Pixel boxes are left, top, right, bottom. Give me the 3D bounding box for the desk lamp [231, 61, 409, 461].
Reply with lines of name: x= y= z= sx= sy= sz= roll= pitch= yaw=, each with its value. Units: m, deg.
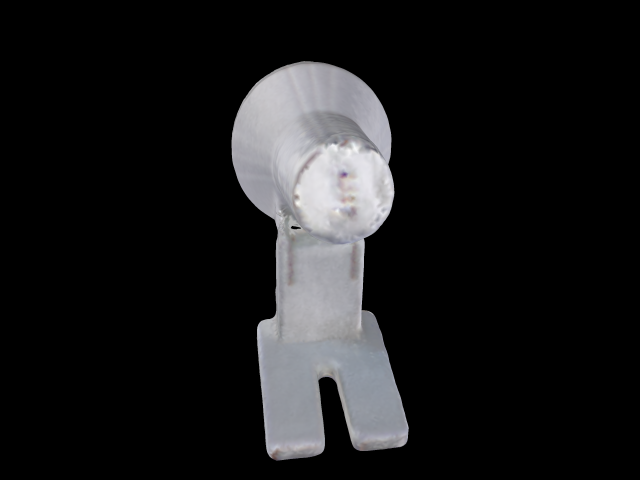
desk lamp: x=0.004 y=0.001 z=0.400 sx=0.118 sy=0.214 sz=0.203 roll=-6 pitch=36 yaw=-7
